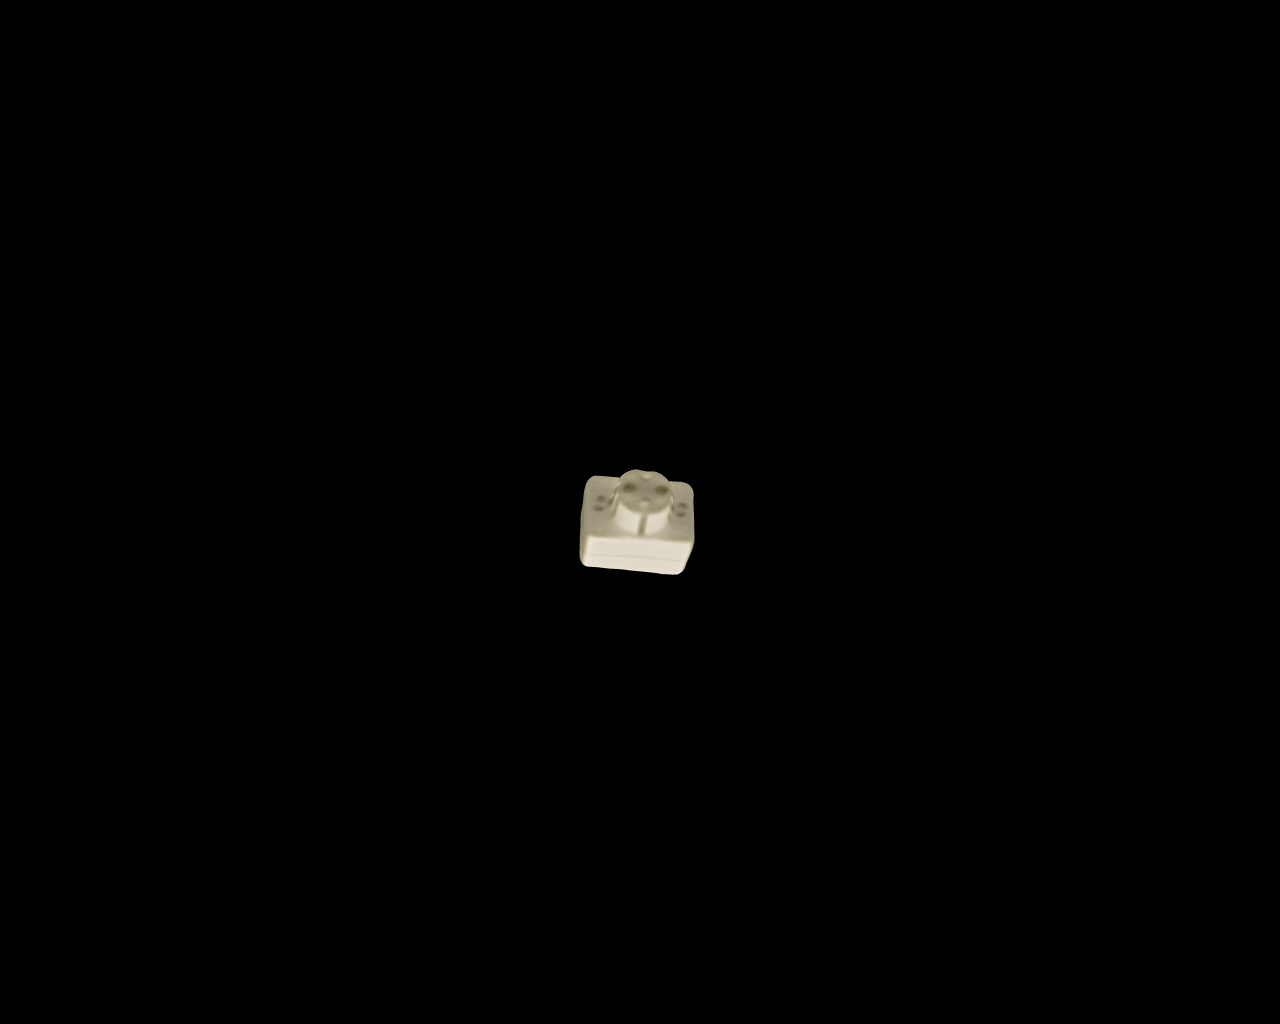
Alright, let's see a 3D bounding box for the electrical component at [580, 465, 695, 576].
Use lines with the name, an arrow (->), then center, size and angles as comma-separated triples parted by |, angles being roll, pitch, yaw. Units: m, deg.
electrical component -> 0.001, -0.003, 0.650 | 0.066, 0.047, 0.076 | 5, -35, -7
